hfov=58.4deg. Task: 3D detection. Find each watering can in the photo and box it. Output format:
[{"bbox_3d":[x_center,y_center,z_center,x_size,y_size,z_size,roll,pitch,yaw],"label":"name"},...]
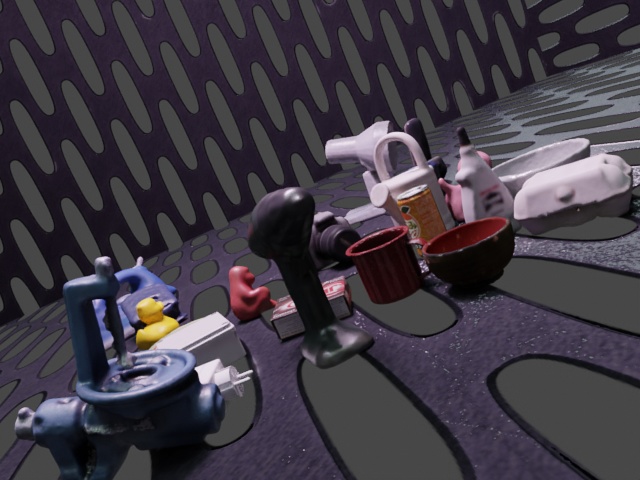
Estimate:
[{"bbox_3d":[0.152,-0.091,0.989,0.100,0.194,0.173,-20,11,22],"label":"watering can"}]

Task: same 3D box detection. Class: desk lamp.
[{"bbox_3d":[0.114,-0.166,1.405,0.202,0.214,0.118,-20,11,22],"label":"desk lamp"}]

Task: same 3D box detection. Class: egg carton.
[{"bbox_3d":[0.338,-0.061,0.768,0.150,0.069,0.107,-17,12,35],"label":"egg carton"}]

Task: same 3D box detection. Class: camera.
[{"bbox_3d":[0.010,0.004,1.088,0.143,0.101,0.136,-27,11,-16],"label":"camera"}]

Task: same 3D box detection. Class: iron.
[{"bbox_3d":[-0.452,0.143,1.302,0.118,0.141,0.259,-18,12,30],"label":"iron"}]

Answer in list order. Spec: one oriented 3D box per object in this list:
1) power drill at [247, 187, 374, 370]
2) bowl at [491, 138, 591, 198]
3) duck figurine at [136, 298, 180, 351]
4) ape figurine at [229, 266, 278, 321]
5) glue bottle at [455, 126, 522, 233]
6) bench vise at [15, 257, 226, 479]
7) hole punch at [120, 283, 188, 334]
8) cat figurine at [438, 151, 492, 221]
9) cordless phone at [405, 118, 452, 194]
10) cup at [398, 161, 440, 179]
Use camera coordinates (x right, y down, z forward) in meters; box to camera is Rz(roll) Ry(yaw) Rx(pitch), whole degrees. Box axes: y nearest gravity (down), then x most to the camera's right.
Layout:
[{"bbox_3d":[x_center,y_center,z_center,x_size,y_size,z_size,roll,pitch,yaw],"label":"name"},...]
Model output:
[{"bbox_3d":[-0.019,0.038,0.669,0.076,0.208,0.229,-27,11,-17],"label":"power drill"},{"bbox_3d":[0.349,-0.095,0.904,0.167,0.075,0.167,-23,10,5],"label":"bowl"},{"bbox_3d":[-0.324,0.156,1.101,0.077,0.086,0.105,-20,11,19],"label":"duck figurine"},{"bbox_3d":[-0.127,0.087,0.993,0.076,0.092,0.077,-27,11,-15],"label":"ape figurine"},{"bbox_3d":[0.228,-0.080,0.819,0.078,0.173,0.037,-28,11,-21],"label":"glue bottle"},{"bbox_3d":[-0.229,0.140,0.586,0.207,0.220,0.121,-26,11,-13],"label":"bench vise"},{"bbox_3d":[-0.349,0.146,1.200,0.109,0.091,0.101,-28,11,-24],"label":"hole punch"},{"bbox_3d":[0.269,-0.110,1.039,0.128,0.118,0.067,-27,11,-18],"label":"cat figurine"},{"bbox_3d":[0.213,-0.175,1.309,0.093,0.185,0.148,-12,15,47],"label":"cordless phone"},{"bbox_3d":[0.222,-0.111,1.217,0.091,0.095,0.118,-18,12,28],"label":"cup"}]
